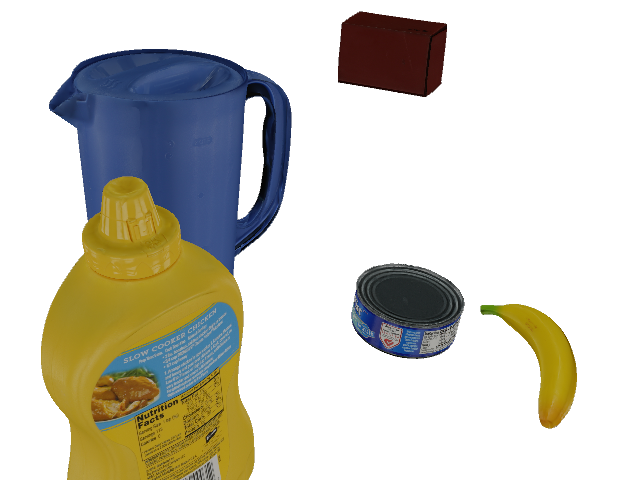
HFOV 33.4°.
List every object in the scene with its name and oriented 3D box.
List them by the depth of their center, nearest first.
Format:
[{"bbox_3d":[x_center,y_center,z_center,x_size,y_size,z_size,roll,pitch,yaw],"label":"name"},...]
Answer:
[{"bbox_3d":[-0.078,0.056,0.487,0.096,0.192,0.058,-27,44,-32],"label":"mustard bottle"},{"bbox_3d":[0.068,0.055,0.840,0.086,0.034,0.086,7,31,-4],"label":"tuna can"},{"bbox_3d":[-0.115,-0.025,0.856,0.149,0.243,0.144,11,28,17],"label":"pitcher"},{"bbox_3d":[0.059,-0.153,0.875,0.078,0.051,0.053,13,25,18],"label":"foam brick"},{"bbox_3d":[0.235,0.124,1.137,0.069,0.037,0.198,-25,34,3],"label":"banana"}]
